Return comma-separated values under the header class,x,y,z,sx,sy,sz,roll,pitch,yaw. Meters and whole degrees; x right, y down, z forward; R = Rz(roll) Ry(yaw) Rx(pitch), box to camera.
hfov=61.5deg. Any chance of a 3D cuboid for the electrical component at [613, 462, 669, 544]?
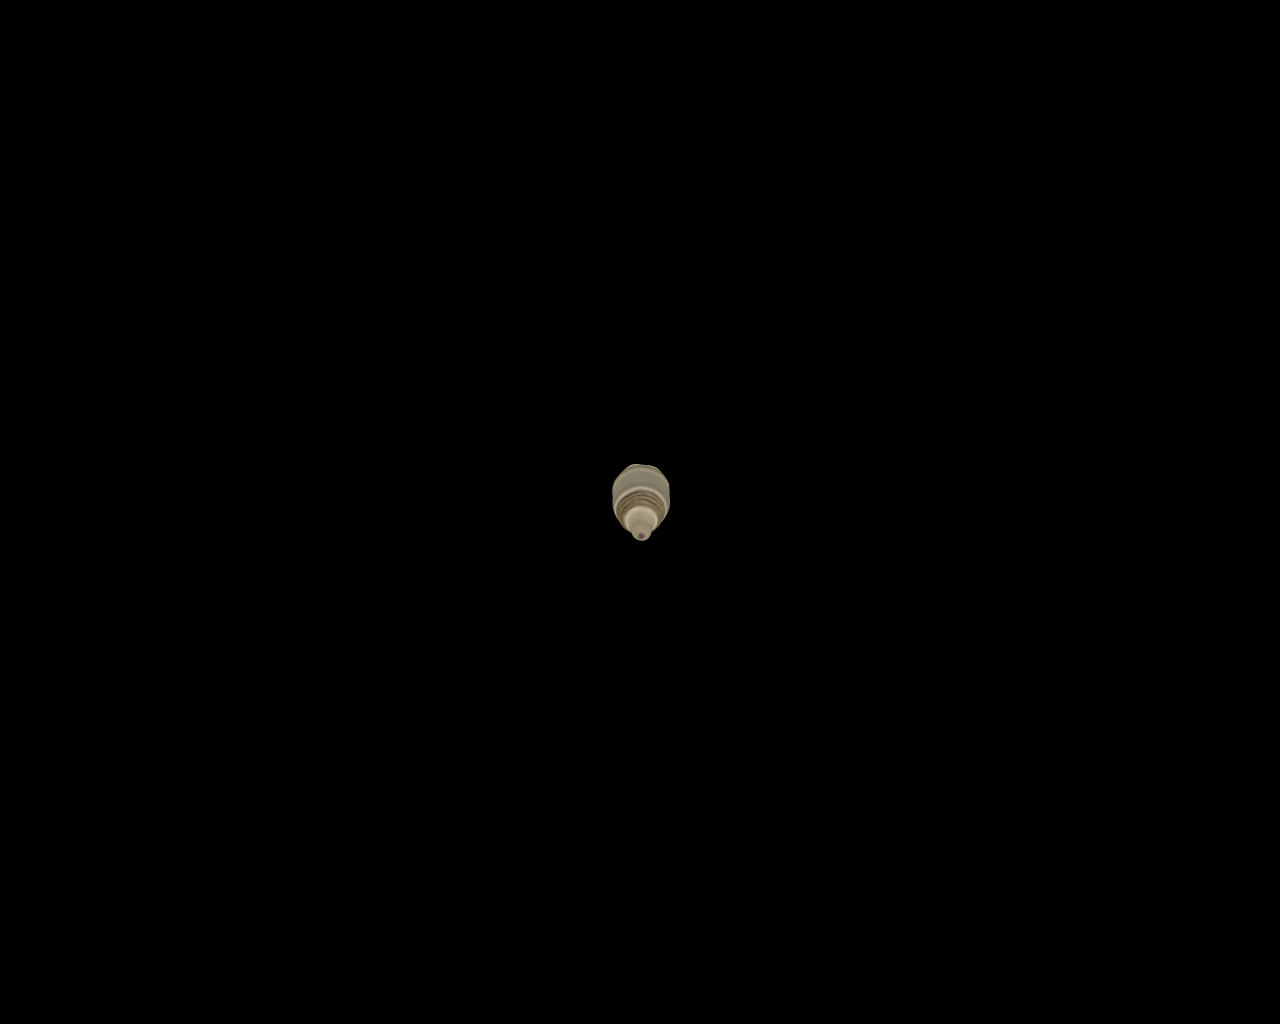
class,x,y,z,sx,sy,sz,roll,pitch,yaw
electrical component,0.001,-0.003,0.650,0.035,0.035,0.061,0,34,0
